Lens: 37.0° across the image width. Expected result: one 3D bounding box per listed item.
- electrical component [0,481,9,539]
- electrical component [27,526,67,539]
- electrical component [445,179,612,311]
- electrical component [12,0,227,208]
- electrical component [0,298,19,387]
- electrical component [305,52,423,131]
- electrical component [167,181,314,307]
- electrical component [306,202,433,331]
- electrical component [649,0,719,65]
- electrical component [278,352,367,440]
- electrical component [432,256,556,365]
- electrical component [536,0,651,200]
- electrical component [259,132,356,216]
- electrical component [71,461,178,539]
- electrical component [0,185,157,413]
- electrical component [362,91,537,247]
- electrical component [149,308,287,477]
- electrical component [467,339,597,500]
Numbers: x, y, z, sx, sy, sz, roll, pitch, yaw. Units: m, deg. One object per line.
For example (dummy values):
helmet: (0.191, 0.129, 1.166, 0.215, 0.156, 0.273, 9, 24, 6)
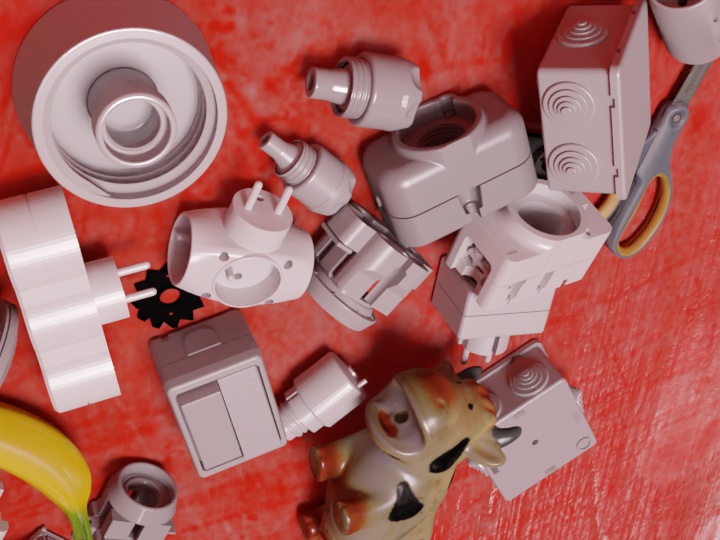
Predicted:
electrical component: (-0.270, 0.156, 0.654, 0.089, 0.050, 0.055, 20, 111, -33)
electrical component: (-0.205, 0.223, 0.720, 0.061, 0.061, 0.096, -43, 128, 7)
electrical component: (0.109, -0.020, 0.688, 0.089, 0.050, 0.055, -17, 146, -31)
electrical component: (-0.121, -0.084, 0.556, 0.108, 0.060, 0.108, -12, 125, -17)
electrical component: (-0.225, 0.046, 0.585, 0.051, 0.080, 0.080, 29, 106, -30)
electrical component: (0.001, -0.102, 0.609, 0.062, 0.043, 0.043, 3, 120, -25)
electrical component: (-0.064, -0.020, 0.628, 0.077, 0.044, 0.079, 7, 132, -28)
electrical component: (0.000, 0.000, 0.667, 0.057, 0.058, 0.078, -48, 135, 10)
electrical component: (0.202, -0.175, 0.645, 0.077, 0.044, 0.079, 30, 71, -62)
electrical component: (-0.032, 0.089, 0.723, 0.078, 0.040, 0.040, -38, 128, 3)
electrical component: (0.087, 0.032, 0.734, 0.066, 0.047, 0.076, -3, 122, -22)
electrical component: (0.141, -0.102, 0.641, 0.048, 0.099, 0.099, 5, 131, 23)
electrical component: (-0.033, -0.060, 0.628, 0.061, 0.035, 0.035, 35, 103, -34)
electrical component: (-0.151, 0.161, 0.715, 0.066, 0.048, 0.055, 14, 122, -30)
electrical component: (-0.154, 0.014, 0.611, 0.074, 0.052, 0.138, -16, 126, -14)
electrical component: (0.053, -0.065, 0.651, 0.095, 0.053, 0.059, -26, 128, -6)
electrical component: (-0.087, 0.085, 0.683, 0.062, 0.061, 0.096, -20, 127, -11)
electrical component: (0.120, 0.114, 0.802, 0.100, 0.048, 0.099, -33, 128, -1)
